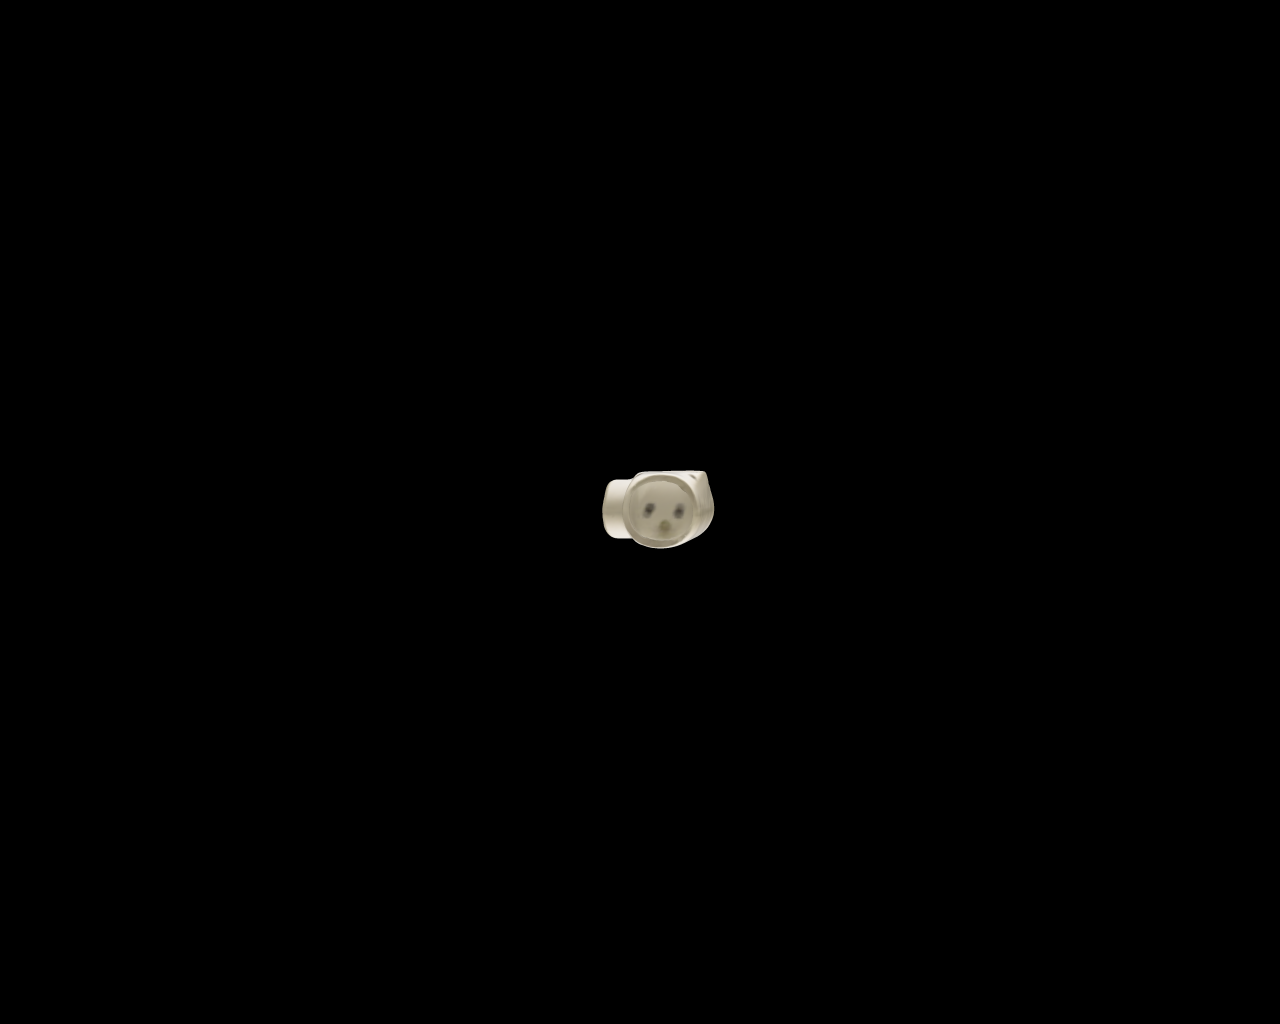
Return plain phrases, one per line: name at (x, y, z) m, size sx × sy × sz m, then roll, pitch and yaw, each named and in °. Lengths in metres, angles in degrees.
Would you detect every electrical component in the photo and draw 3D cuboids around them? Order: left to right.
electrical component at (0.001, -0.003, 0.650) m, size 0.079 × 0.043 × 0.077 m, roll 1°, pitch 3°, yaw 11°
